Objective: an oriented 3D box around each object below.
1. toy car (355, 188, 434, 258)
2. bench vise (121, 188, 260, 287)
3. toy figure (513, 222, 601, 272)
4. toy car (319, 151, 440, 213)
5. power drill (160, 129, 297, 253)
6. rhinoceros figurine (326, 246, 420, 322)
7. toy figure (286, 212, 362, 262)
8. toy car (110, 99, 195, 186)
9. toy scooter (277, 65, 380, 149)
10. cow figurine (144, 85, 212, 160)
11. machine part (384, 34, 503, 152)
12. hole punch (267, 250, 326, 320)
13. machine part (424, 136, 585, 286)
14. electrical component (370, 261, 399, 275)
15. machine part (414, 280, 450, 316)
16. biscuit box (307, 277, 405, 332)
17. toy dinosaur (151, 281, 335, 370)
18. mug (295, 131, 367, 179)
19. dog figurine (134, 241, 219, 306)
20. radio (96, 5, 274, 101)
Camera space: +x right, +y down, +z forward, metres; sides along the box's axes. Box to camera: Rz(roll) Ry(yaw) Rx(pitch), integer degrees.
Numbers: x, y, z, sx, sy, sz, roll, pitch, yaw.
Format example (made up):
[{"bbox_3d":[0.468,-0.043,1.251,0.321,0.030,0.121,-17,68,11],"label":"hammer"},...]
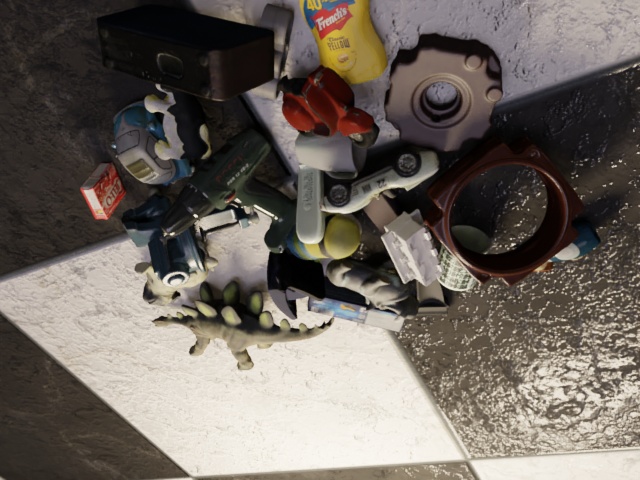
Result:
[{"bbox_3d":[0.126,-0.040,0.961,0.089,0.053,0.202,-20,127,33],"label":"toy car"},{"bbox_3d":[-0.238,-0.025,1.014,0.241,0.224,0.128,-18,135,-10],"label":"bench vise"},{"bbox_3d":[0.404,0.018,0.941,0.154,0.058,0.064,-32,74,35],"label":"toy figure"},{"bbox_3d":[0.092,-0.088,0.852,0.202,0.073,0.056,-23,89,14],"label":"toy car"},{"bbox_3d":[-0.136,-0.060,0.936,0.207,0.232,0.086,37,175,-30],"label":"power drill"},{"bbox_3d":[0.101,0.087,1.004,0.190,0.073,0.112,27,130,-2],"label":"rhinoceros figurine"},{"bbox_3d":[0.000,-0.001,0.990,0.180,0.089,0.082,-13,155,43],"label":"toy figure"},{"bbox_3d":[-0.302,-0.153,0.942,0.109,0.103,0.161,-16,123,27],"label":"toy car"},{"bbox_3d":[-0.004,-0.201,0.781,0.184,0.075,0.135,27,170,41],"label":"toy scooter"},{"bbox_3d":[-0.225,-0.212,0.867,0.098,0.068,0.167,11,120,30],"label":"cow figurine"},{"bbox_3d":[0.180,-0.213,0.796,0.179,0.056,0.179,8,133,9],"label":"machine part"},{"bbox_3d":[-0.062,0.082,1.063,0.115,0.142,0.092,31,126,-26],"label":"hole punch"},{"bbox_3d":[0.283,-0.044,0.842,0.201,0.087,0.201,-40,103,15],"label":"machine part"},{"bbox_3d":[0.123,0.073,1.066,0.102,0.045,0.078,0,129,15],"label":"electrical component"},{"bbox_3d":[0.218,0.104,1.075,0.084,0.039,0.138,4,133,19],"label":"machine part"},{"bbox_3d":[0.078,0.131,1.117,0.203,0.063,0.059,13,133,4],"label":"biscuit box"},{"bbox_3d":[-0.180,0.191,1.198,0.472,0.105,0.198,2,130,19],"label":"toy dinosaur"},{"bbox_3d":[0.019,-0.147,0.888,0.107,0.081,0.109,7,148,21],"label":"mug"},{"bbox_3d":[-0.303,0.082,1.164,0.172,0.121,0.190,15,146,6],"label":"dog figurine"},{"bbox_3d":[-0.189,-0.267,0.754,0.230,0.131,0.073,19,128,21],"label":"radio"}]
